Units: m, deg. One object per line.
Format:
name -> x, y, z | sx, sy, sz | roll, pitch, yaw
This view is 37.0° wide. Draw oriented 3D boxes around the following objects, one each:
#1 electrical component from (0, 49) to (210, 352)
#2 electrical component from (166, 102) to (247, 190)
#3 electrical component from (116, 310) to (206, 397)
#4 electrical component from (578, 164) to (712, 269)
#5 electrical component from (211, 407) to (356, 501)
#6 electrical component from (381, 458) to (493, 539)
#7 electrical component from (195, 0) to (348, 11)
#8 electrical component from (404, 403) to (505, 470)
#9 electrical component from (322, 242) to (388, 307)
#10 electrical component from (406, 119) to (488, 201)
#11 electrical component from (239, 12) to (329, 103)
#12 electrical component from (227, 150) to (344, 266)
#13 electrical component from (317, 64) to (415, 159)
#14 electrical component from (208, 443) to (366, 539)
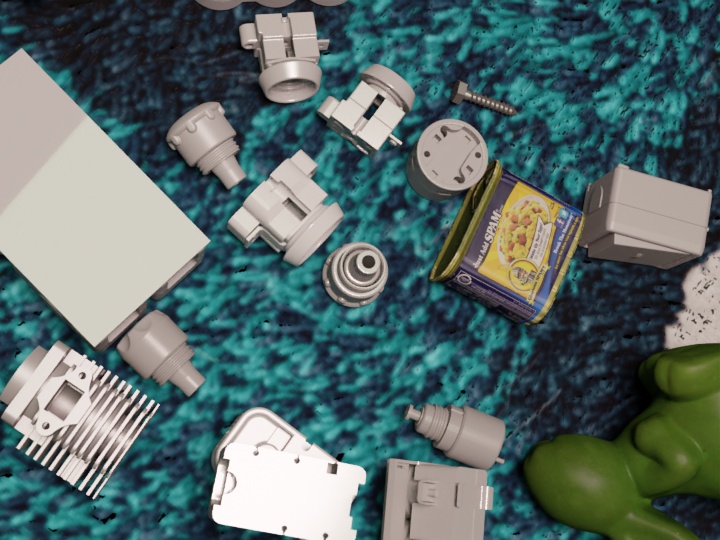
electrical component -> -0.209, -0.045, 0.752 | 0.186, 0.060, 0.105 | 46, 74, 1
electrical component -> -0.109, -0.089, 0.792 | 0.048, 0.048, 0.062 | -38, 95, -16
electrical component -> -0.136, 0.062, 0.757 | 0.062, 0.043, 0.043 | 45, 74, -1
electrical component -> 0.227, -0.035, 0.841 | 0.096, 0.062, 0.061 | 14, 77, -9
electrical component -> -0.055, 0.141, 0.750 | 0.095, 0.059, 0.053 | 37, 74, -3
electrical component -> 0.052, 0.197, 0.753 | 0.079, 0.063, 0.121 | 19, 72, -50
electrical component -> -0.062, -0.237, 0.814 | 0.138, 0.074, 0.052 | -5, 80, -13
electrical component -> 0.070, 0.118, 0.790 | 0.078, 0.040, 0.040 | 22, 76, -7
electrical component -> 0.000, 0.000, 0.787 | 0.048, 0.062, 0.048 | 2, 79, -11
electrical component -> 0.065, -0.082, 0.824 | 0.055, 0.047, 0.055 | 2, 79, -12
electrical component -> -0.055, -0.161, 0.816 | 0.066, 0.048, 0.055 | -6, 73, -13
electrical component -> -0.050, -0.040, 0.788 | 0.057, 0.058, 0.078 | 43, 74, 2
electrical component -> 0.010, -0.123, 0.822 | 0.066, 0.048, 0.055 | 37, 82, -3
electrical component -> -0.048, 0.143, 0.689 | 0.089, 0.056, 0.050 | 12, 77, -9
